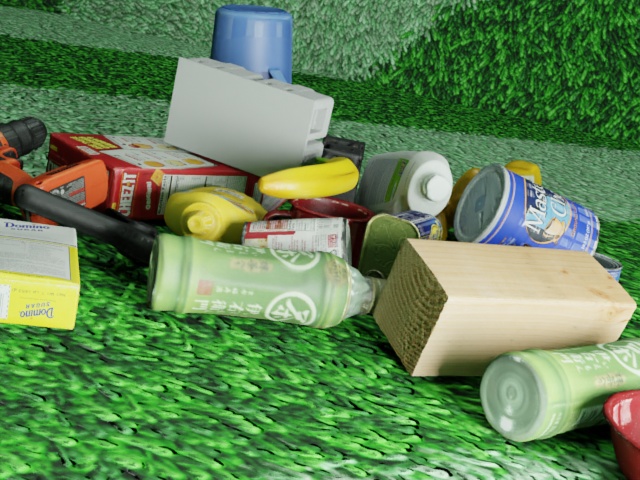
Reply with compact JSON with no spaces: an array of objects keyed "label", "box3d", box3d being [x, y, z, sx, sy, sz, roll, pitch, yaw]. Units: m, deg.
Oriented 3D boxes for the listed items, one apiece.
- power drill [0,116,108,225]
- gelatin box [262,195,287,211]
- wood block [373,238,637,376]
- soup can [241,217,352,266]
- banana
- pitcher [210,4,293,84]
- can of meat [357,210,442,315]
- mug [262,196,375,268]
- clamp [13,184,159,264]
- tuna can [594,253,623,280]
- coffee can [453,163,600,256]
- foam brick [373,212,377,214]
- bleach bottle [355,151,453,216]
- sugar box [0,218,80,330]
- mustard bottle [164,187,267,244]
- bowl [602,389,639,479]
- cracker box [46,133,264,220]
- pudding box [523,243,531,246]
[{"label":"power drill","box3d":[-0.326,-0.078,1.173,0.188,0.057,0.184,18,34,29]},{"label":"gelatin box","box3d":[-0.050,-0.071,1.353,0.030,0.089,0.073,44,10,-12]},{"label":"wood block","box3d":[0.167,0.063,0.969,0.205,0.091,0.090,3,33,-27]},{"label":"soup can","box3d":[-0.022,0.013,1.047,0.102,0.068,0.068,-2,14,6]},{"label":"banana","box3d":[-0.001,-0.066,1.148,0.070,0.037,0.197,-2,8,19]},{"label":"pitcher","box3d":[-0.094,-0.201,1.500,0.149,0.243,0.145,8,18,9]},{"label":"can of meat","box3d":[0.080,0.022,1.077,0.057,0.102,0.083,17,13,22]},{"label":"mug","box3d":[-0.007,0.001,1.121,0.117,0.081,0.093,9,15,-12]},{"label":"clamp","box3d":[-0.188,-0.003,1.048,0.210,0.036,0.164,24,3,30]},{"label":"tuna can","box3d":[0.333,0.037,1.339,0.086,0.034,0.086,10,15,-3]},{"label":"coffee can","box3d":[0.246,-0.017,1.274,0.140,0.103,0.103,23,10,-20]},{"label":"foam brick","box3d":[0.043,-0.004,1.241,0.053,0.051,0.078,18,16,21]},{"label":"bleach bottle","box3d":[0.104,-0.056,1.281,0.068,0.102,0.251,15,1,-11]},{"label":"sugar box","box3d":[-0.257,0.025,0.920,0.093,0.048,0.176,8,11,-15]},{"label":"mustard bottle","box3d":[-0.112,-0.023,1.123,0.096,0.058,0.191,18,5,3]},{"label":"bowl","box3d":[0.278,0.166,0.770,0.162,0.055,0.162,11,15,-3]},{"label":"cracker box","box3d":[-0.198,-0.075,1.289,0.213,0.072,0.164,-2,19,-40]},{"label":"pudding box","box3d":[0.270,0.054,1.165,0.090,0.039,0.114,31,5,-22]}]
